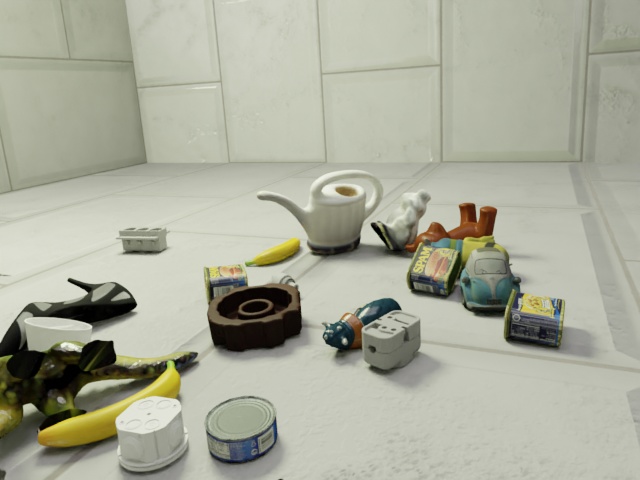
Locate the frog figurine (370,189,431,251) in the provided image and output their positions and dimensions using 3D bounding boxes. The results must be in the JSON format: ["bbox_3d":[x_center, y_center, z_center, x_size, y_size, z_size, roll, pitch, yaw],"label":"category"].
[{"bbox_3d":[0.222,-0.049,1.300,0.160,0.124,0.135,-32,-16,-4],"label":"frog figurine"}]

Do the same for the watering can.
[{"bbox_3d":[0.004,-0.065,1.290,0.349,0.219,0.106,-11,34,-24],"label":"watering can"}]

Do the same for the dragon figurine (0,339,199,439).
[{"bbox_3d":[-0.404,0.187,0.727,0.242,0.122,0.410,2,-1,39],"label":"dragon figurine"}]
